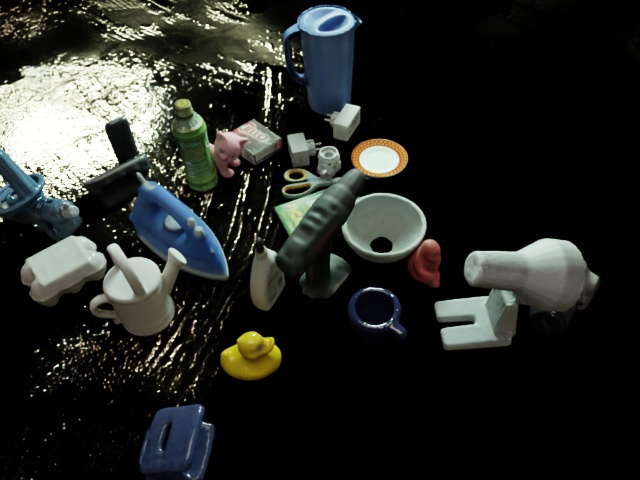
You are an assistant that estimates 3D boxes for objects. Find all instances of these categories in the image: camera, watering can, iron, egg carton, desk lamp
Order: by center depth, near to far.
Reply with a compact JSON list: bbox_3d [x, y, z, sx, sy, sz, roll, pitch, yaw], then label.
[{"bbox_3d":[0.312,0.090,0.965,0.203,0.214,0.118,-6,50,-2],"label":"desk lamp"},{"bbox_3d":[-0.323,0.074,1.017,0.100,0.194,0.173,26,56,22],"label":"watering can"},{"bbox_3d":[0.416,0.091,1.033,0.142,0.101,0.137,25,56,22],"label":"camera"},{"bbox_3d":[-0.499,0.058,1.119,0.150,0.069,0.107,-34,57,-23],"label":"egg carton"},{"bbox_3d":[-0.278,-0.031,1.137,0.257,0.141,0.119,34,59,27],"label":"iron"}]

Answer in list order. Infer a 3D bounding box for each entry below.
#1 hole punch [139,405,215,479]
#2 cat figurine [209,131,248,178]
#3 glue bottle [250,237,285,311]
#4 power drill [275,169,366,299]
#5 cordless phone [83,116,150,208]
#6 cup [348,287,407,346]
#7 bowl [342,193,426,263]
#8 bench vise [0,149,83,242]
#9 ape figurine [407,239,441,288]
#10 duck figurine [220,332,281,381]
[{"bbox_3d":[-0.225,0.314,0.881,0.101,0.091,0.108,3,51,5],"label":"hole punch"},{"bbox_3d":[-0.225,-0.209,1.298,0.127,0.118,0.067,17,53,16],"label":"cat figurine"},{"bbox_3d":[-0.100,0.053,1.039,0.037,0.173,0.078,21,54,19],"label":"glue bottle"},{"bbox_3d":[0.010,0.004,1.053,0.075,0.209,0.230,27,57,23],"label":"power drill"},{"bbox_3d":[-0.452,-0.176,1.236,0.148,0.185,0.094,-36,57,-24],"label":"cordless phone"},{"bbox_3d":[0.104,0.151,1.000,0.092,0.095,0.117,-37,58,-25],"label":"cup"},{"bbox_3d":[0.126,-0.011,1.147,0.167,0.075,0.167,-1,50,2],"label":"bowl"},{"bbox_3d":[-0.586,-0.106,1.161,0.207,0.220,0.121,2,50,4],"label":"bench vise"},{"bbox_3d":[0.206,0.036,1.093,0.076,0.092,0.078,32,59,26],"label":"ape figurine"},{"bbox_3d":[-0.121,0.191,0.983,0.104,0.086,0.077,-6,50,-3],"label":"duck figurine"}]
